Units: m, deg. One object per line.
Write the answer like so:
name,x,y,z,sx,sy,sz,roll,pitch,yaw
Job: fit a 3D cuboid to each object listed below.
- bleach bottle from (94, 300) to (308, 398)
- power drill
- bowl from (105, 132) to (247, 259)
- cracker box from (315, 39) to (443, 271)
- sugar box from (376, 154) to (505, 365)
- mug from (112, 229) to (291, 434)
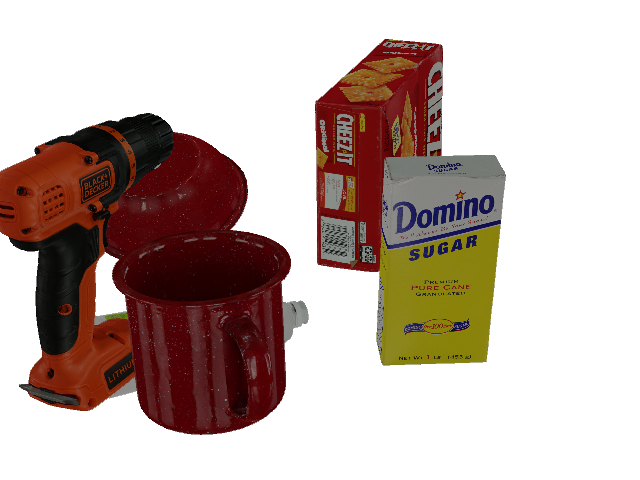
bleach bottle,-0.134,0.103,1.196,0.250,0.068,0.103,-12,33,-26
power drill,-0.160,0.011,0.764,0.057,0.188,0.184,10,24,25
bowl,-0.153,-0.054,1.022,0.162,0.162,0.055,0,-42,11
cracker box,0.062,-0.088,1.039,0.072,0.164,0.213,9,28,19
sugar box,0.096,0.018,0.875,0.093,0.176,0.048,-2,30,-4
mug,-0.054,0.053,0.560,0.093,0.081,0.117,-15,27,-27
